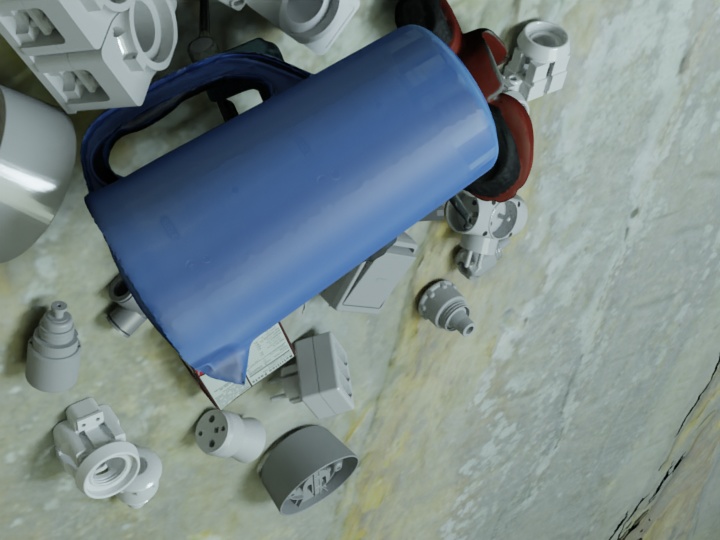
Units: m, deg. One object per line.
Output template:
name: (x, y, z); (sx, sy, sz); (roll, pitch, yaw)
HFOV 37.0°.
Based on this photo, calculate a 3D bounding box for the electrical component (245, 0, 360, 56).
electrical component: (-0.048, -0.195, 0.754); (0.050, 0.056, 0.089); (-53, 143, 10)

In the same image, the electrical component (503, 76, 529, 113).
electrical component: (0.118, -0.146, 0.963); (0.048, 0.055, 0.066); (-20, 137, -30)

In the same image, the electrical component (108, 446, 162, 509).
electrical component: (-0.206, 0.195, 0.985); (0.048, 0.048, 0.062); (-22, 145, -28)

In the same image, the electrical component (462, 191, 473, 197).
electrical component: (0.093, -0.102, 0.991); (0.043, 0.043, 0.081); (-50, 144, 6)

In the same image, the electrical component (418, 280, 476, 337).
electrical component: (0.094, 0.044, 1.116); (0.048, 0.062, 0.048); (-26, 139, -25)

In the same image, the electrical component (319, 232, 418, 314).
electrical component: (0.000, 0.000, 0.983); (0.062, 0.061, 0.096); (8, 119, -48)

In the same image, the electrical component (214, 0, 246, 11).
electrical component: (-0.091, -0.219, 0.691); (0.096, 0.061, 0.062); (-48, 145, 17)

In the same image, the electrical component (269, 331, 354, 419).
electrical component: (-0.052, 0.107, 1.038); (0.077, 0.065, 0.047); (-17, 144, 11)

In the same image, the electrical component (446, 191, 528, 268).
electrical component: (0.122, -0.040, 1.071); (0.077, 0.044, 0.079); (1, 109, -44)

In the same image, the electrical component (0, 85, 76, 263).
electrical component: (-0.233, -0.064, 0.660); (0.060, 0.108, 0.108); (28, 104, -46)

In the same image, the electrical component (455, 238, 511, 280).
electrical component: (0.130, -0.017, 1.116); (0.061, 0.035, 0.035); (-31, 141, -21)

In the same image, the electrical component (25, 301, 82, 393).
electrical component: (-0.235, 0.058, 0.827); (0.040, 0.040, 0.078); (-12, 132, -37)

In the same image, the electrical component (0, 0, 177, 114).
electrical component: (-0.168, -0.173, 0.618); (0.150, 0.062, 0.089); (59, 36, -53)

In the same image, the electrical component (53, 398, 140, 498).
electrical component: (-0.224, 0.156, 0.917); (0.058, 0.057, 0.078); (-22, 138, -29)

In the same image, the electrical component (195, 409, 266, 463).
electrical component: (-0.124, 0.158, 1.027); (0.045, 0.045, 0.055); (-52, 143, 8)

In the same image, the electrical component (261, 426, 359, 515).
electrical component: (-0.053, 0.214, 1.133); (0.099, 0.064, 0.099); (-26, 139, -25)

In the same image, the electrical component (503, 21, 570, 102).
electrical component: (0.163, -0.191, 0.974); (0.066, 0.048, 0.055); (-24, 146, -27)
